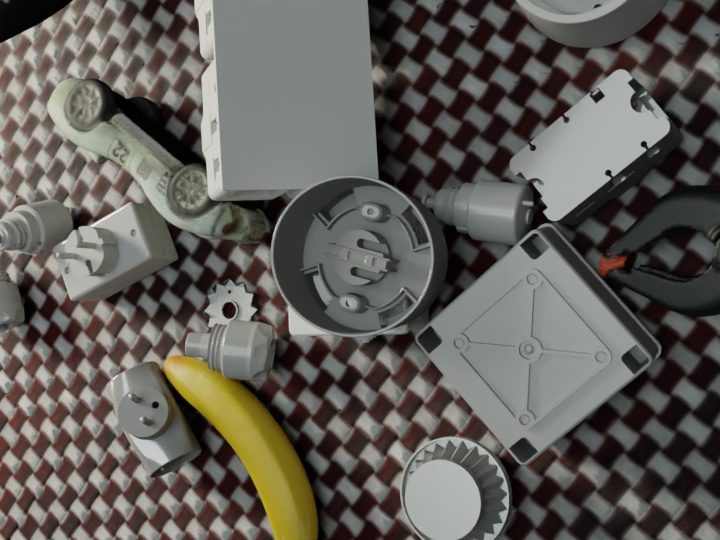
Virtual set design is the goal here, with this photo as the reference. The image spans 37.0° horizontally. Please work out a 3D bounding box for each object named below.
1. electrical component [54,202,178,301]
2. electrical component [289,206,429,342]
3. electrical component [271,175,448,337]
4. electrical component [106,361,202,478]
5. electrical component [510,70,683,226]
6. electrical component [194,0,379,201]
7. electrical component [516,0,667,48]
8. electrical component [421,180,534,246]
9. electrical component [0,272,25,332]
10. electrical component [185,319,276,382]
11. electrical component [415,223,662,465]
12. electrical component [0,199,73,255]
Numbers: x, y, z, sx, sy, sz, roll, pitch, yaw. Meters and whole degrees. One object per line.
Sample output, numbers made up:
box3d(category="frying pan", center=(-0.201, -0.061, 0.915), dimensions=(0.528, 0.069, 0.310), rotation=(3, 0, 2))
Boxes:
box3d(category="electrical component", center=(-0.197, -0.014, 0.816), dimensions=(0.083, 0.076, 0.047), rotation=(-26, 78, 22))
box3d(category="electrical component", center=(0.000, 0.000, 0.737), dimensions=(0.100, 0.048, 0.099), rotation=(-3, 87, 25))
box3d(category="electrical component", center=(0.003, -0.008, 0.672), dimensions=(0.099, 0.064, 0.099), rotation=(-1, 88, 25))
box3d(category="electrical component", center=(-0.156, 0.107, 0.793), dimensions=(0.043, 0.079, 0.077), rotation=(-29, 75, -7))
box3d(category="electrical component", center=(0.147, -0.073, 0.666), dimensions=(0.089, 0.056, 0.050), rotation=(-40, 73, 19))
box3d(category="electrical component", center=(-0.052, -0.143, 0.729), dimensions=(0.105, 0.060, 0.186), rotation=(-2, 86, -19))
box3d(category="electrical component", center=(0.140, -0.198, 0.670), dimensions=(0.108, 0.060, 0.108), rotation=(-1, 88, 25))
box3d(category="electrical component", center=(0.078, -0.040, 0.706), dimensions=(0.078, 0.040, 0.040), rotation=(10, 93, 25))
box3d(category="electrical component", center=(-0.303, 0.019, 0.883), dimensions=(0.043, 0.043, 0.062), rotation=(-23, 78, 23))
box3d(category="electrical component", center=(-0.094, 0.057, 0.777), dimensions=(0.062, 0.043, 0.043), rotation=(6, 91, 6))
box3d(category="electrical component", center=(0.111, 0.045, 0.672), dimensions=(0.109, 0.056, 0.108), rotation=(-43, 80, 18))
box3d(category="electrical component", center=(-0.264, -0.031, 0.851), dimensions=(0.040, 0.078, 0.040), rotation=(8, 107, 30))
